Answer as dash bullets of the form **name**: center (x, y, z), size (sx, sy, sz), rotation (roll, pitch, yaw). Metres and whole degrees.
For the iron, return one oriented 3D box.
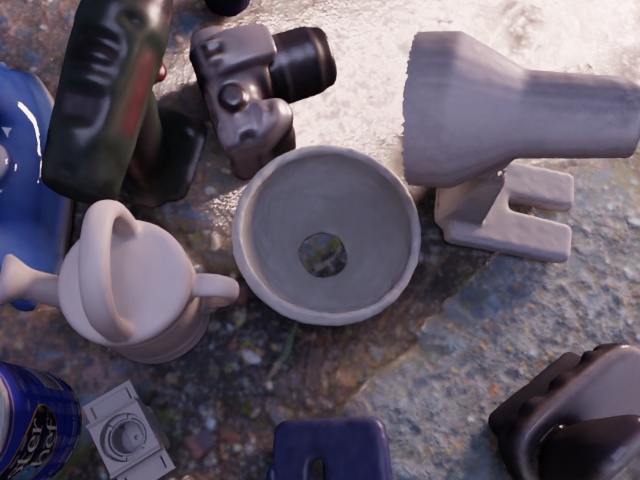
- **iron**: center (-0.297, -0.071, 0.502), size (0.118, 0.141, 0.258), rotation (-2, 72, -3)

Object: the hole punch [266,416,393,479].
- **hole punch**: center (0.007, 0.197, 0.454), size (0.101, 0.091, 0.108), rotation (-2, 72, -3)

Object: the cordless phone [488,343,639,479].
- **cordless phone**: center (0.219, 0.138, 0.434), size (0.148, 0.185, 0.094), rotation (-38, 77, -14)

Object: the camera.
- **camera**: center (-0.049, -0.156, 0.564), size (0.137, 0.101, 0.143), rotation (-20, 73, -9)

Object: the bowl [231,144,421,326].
- **bowl**: center (0.005, 0.002, 0.528), size (0.167, 0.075, 0.167), rotation (1, 71, -2)

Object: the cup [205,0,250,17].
- **cup**: center (-0.099, -0.300, 0.613), size (0.091, 0.095, 0.118), rotation (19, 72, 4)

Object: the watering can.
- **watering can**: center (-0.156, 0.038, 0.445), size (0.173, 0.194, 0.101), rotation (-20, 73, -9)

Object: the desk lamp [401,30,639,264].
- **desk lamp**: center (0.156, -0.075, 0.488), size (0.203, 0.213, 0.118), rotation (11, 71, 1)

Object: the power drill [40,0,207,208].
- **power drill**: center (-0.156, -0.124, 0.492), size (0.075, 0.208, 0.230), rotation (12, 71, 2)
